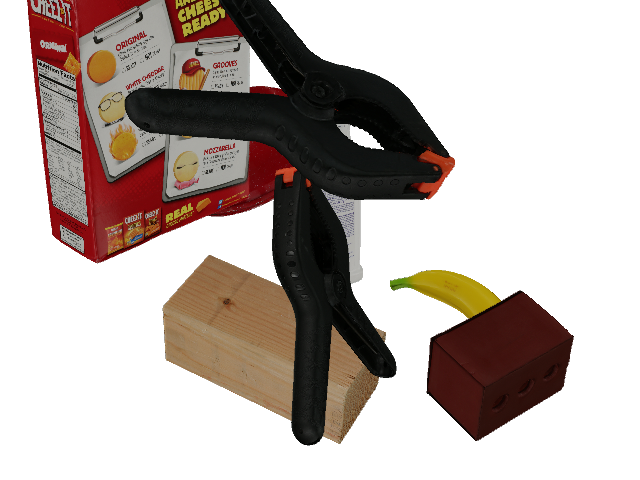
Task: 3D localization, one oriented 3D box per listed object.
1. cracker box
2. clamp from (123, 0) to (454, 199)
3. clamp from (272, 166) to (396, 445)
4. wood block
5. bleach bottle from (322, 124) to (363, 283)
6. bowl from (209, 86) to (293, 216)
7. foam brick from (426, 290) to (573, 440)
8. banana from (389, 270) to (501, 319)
[{"bbox_3d":[-0.133,-0.112,0.817,0.072,0.214,0.163,25,36,36],"label":"cracker box"},{"bbox_3d":[-0.015,-0.066,0.566,0.171,0.120,0.039,34,-28,7],"label":"clamp"},{"bbox_3d":[0.006,0.043,0.862,0.036,0.210,0.164,-11,1,27],"label":"clamp"},{"bbox_3d":[-0.048,0.108,1.083,0.206,0.090,0.090,23,48,18],"label":"wood block"},{"bbox_3d":[0.007,-0.067,1.247,0.102,0.251,0.068,-13,30,-32],"label":"bleach bottle"},{"bbox_3d":[-0.071,-0.096,1.006,0.162,0.055,0.162,-21,35,15],"label":"bowl"},{"bbox_3d":[0.113,0.079,0.676,0.078,0.053,0.051,-25,46,-26],"label":"foam brick"},{"bbox_3d":[0.158,0.077,1.120,0.069,0.037,0.198,-38,40,-14],"label":"banana"}]
